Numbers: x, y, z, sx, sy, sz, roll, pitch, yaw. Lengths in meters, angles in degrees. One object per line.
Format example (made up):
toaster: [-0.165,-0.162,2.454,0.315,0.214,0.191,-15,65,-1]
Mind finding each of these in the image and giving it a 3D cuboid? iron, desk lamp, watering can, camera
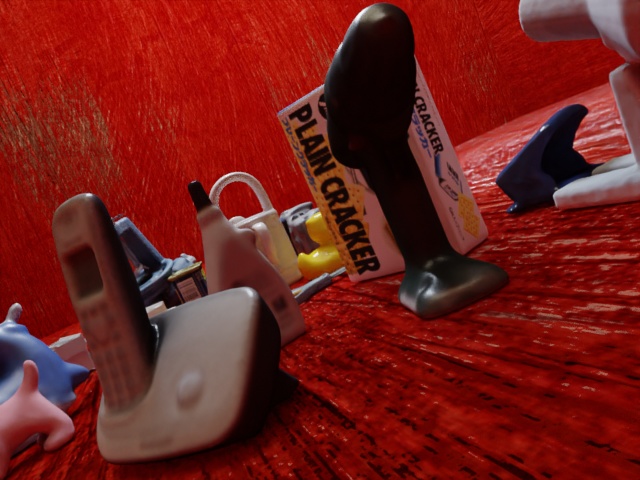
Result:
iron: [-0.378,0.171,0.582,0.118,0.141,0.259,-21,6,32]
desk lamp: [0.261,-0.146,0.479,0.118,0.213,0.203,-26,6,-20]
watering can: [-0.111,-0.011,0.904,0.101,0.194,0.172,-29,7,-39]
camera: [-0.004,-0.032,1.143,0.137,0.101,0.143,-27,6,-25]

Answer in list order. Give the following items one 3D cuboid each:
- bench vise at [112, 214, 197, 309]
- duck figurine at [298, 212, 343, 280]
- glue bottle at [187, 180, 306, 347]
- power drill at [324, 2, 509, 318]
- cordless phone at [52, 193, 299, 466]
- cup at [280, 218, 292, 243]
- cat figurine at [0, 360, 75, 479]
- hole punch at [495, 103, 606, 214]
bench vise: [-0.315,0.052,1.046,0.121,0.220,0.207,-23,6,8]
duck figurine: [0.008,0.003,0.827,0.105,0.086,0.077,-27,6,-24]
glue bottle: [-0.080,0.024,0.531,0.078,0.173,0.037,-27,6,-29]
power drill: [0.064,-0.051,0.446,0.075,0.208,0.229,-25,6,-5]
cordless phone: [-0.109,0.047,0.376,0.147,0.185,0.094,-21,6,30]
cup: [-0.088,0.019,1.044,0.092,0.095,0.117,-25,5,-7]
cat figurine: [-0.307,0.159,0.516,0.128,0.118,0.067,-29,7,-39]
hole punch: [0.251,-0.091,0.641,0.109,0.091,0.100,-29,7,-40]
